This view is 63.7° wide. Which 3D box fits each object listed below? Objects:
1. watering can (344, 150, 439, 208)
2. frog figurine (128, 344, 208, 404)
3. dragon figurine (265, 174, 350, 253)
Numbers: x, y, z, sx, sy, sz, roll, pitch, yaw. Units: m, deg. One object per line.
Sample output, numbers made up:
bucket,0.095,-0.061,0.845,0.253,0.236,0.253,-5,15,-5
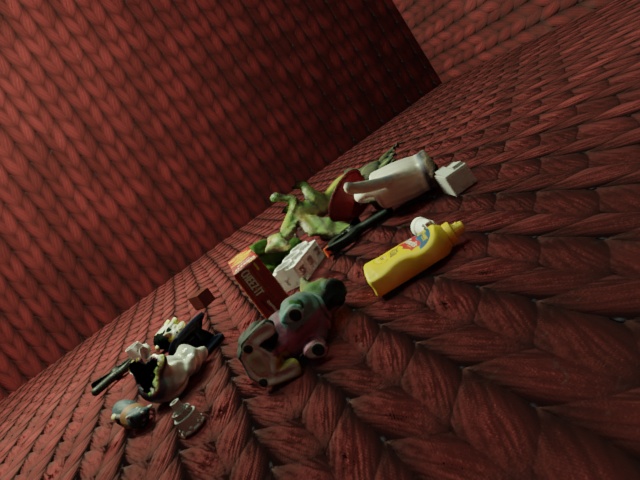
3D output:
watering can,0.184,-0.143,1.274,0.223,0.104,0.348,-23,-5,15
frog figurine,-0.323,0.297,1.150,0.136,0.125,0.159,-39,-28,23
dragon figurine,0.005,-0.078,1.544,0.413,0.119,0.247,-26,51,-18
